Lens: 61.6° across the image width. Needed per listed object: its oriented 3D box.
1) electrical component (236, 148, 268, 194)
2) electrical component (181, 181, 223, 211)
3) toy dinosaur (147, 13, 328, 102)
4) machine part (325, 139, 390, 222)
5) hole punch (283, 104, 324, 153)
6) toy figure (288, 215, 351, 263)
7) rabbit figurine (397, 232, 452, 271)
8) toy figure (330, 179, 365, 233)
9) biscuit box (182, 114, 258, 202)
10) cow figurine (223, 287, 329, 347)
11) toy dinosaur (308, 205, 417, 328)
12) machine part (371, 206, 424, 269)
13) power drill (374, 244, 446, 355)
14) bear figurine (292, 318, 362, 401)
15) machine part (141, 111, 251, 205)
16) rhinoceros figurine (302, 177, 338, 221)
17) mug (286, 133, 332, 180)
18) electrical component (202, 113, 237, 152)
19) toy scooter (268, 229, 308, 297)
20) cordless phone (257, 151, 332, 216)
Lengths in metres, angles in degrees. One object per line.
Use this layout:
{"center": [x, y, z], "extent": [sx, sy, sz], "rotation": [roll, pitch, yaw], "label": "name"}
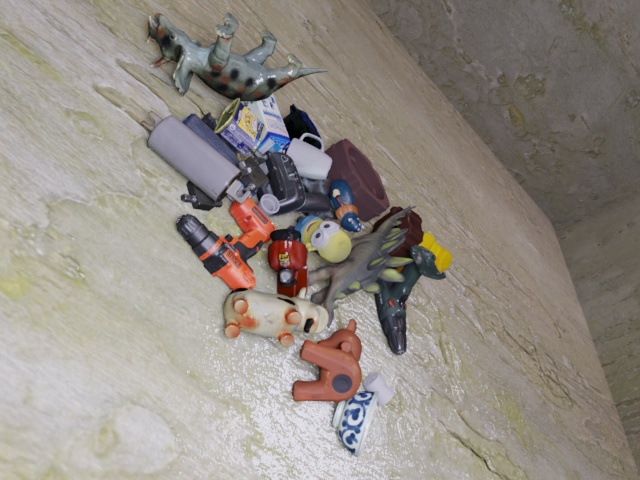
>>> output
{"center": [-0.139, -0.140, 1.079], "extent": [0.078, 0.045, 0.102], "rotation": [53, 32, -4], "label": "electrical component"}
{"center": [-0.232, -0.089, 1.040], "extent": [0.094, 0.021, 0.063], "rotation": [4, 58, -50], "label": "electrical component"}
{"center": [-0.179, -0.373, 1.191], "extent": [0.404, 0.192, 0.131], "rotation": [15, 44, -37], "label": "toy dinosaur"}
{"center": [0.096, -0.163, 1.483], "extent": [0.200, 0.087, 0.201], "rotation": [34, 30, -44], "label": "machine part"}
{"center": [-0.054, -0.255, 1.361], "extent": [0.142, 0.116, 0.092], "rotation": [62, 23, 8], "label": "hole punch"}
{"center": [0.000, -0.007, 1.155], "extent": [0.089, 0.180, 0.082], "rotation": [24, 87, -29], "label": "toy figure"}
{"center": [0.242, 0.064, 1.455], "extent": [0.121, 0.173, 0.162], "rotation": [38, -9, -30], "label": "rabbit figurine"}
{"center": [0.061, -0.074, 1.257], "extent": [0.064, 0.057, 0.154], "rotation": [6, 49, -25], "label": "toy figure"}
{"center": [-0.212, -0.162, 1.099], "extent": [0.202, 0.059, 0.063], "rotation": [45, 34, -19], "label": "biscuit box"}
{"center": [-0.076, 0.132, 0.960], "extent": [0.195, 0.085, 0.127], "rotation": [12, 15, -20], "label": "cow figurine"}
{"center": [0.105, 0.038, 1.208], "extent": [0.471, 0.199, 0.104], "rotation": [-58, 137, -51], "label": "toy dinosaur"}
{"center": [0.193, -0.005, 1.418], "extent": [0.056, 0.179, 0.179], "rotation": [33, 38, -28], "label": "machine part"}
{"center": [0.209, 0.129, 1.280], "extent": [0.086, 0.207, 0.232], "rotation": [10, 40, -23], "label": "power drill"}
{"center": [0.021, 0.223, 1.032], "extent": [0.132, 0.120, 0.196], "rotation": [11, 15, -4], "label": "bear figurine"}
{"center": [-0.235, -0.151, 1.008], "extent": [0.243, 0.079, 0.079], "rotation": [40, 32, -2], "label": "machine part"}
{"center": [-0.006, -0.113, 1.338], "extent": [0.112, 0.073, 0.190], "rotation": [22, 46, -28], "label": "rhinoceros figurine"}
{"center": [-0.023, -0.195, 1.282], "extent": [0.107, 0.080, 0.109], "rotation": [24, 71, 0], "label": "mug"}
{"center": [-0.205, -0.222, 1.175], "extent": [0.119, 0.048, 0.075], "rotation": [15, 50, -48], "label": "electrical component"}
{"center": [-0.060, 0.061, 1.061], "extent": [0.183, 0.075, 0.135], "rotation": [75, 14, -73], "label": "toy scooter"}
{"center": [-0.056, -0.125, 1.224], "extent": [0.184, 0.089, 0.146], "rotation": [2, 58, -40], "label": "cordless phone"}
